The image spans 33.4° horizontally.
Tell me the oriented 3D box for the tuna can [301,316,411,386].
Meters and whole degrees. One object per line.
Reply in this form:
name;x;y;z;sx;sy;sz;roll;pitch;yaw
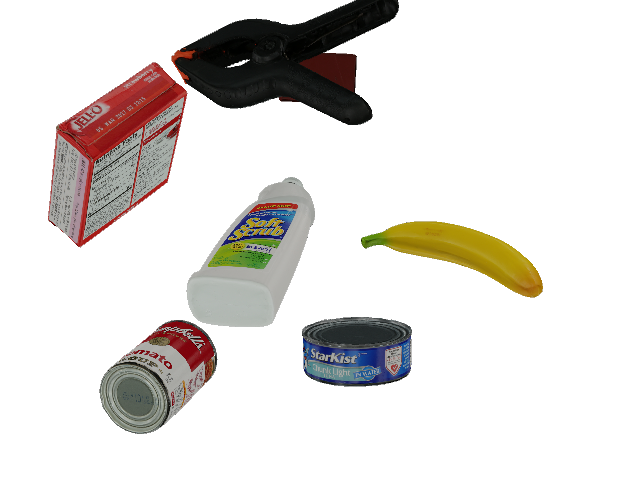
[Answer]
tuna can;0.028;0.086;0.830;0.086;0.034;0.086;-1;10;0

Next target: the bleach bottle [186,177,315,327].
bleach bottle;-0.070;0.000;1.247;0.103;0.068;0.250;4;34;12

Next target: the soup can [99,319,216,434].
soup can;-0.143;0.120;0.947;0.069;0.068;0.102;0;17;19

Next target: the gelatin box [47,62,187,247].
gelatin box;-0.114;-0.047;0.593;0.073;0.030;0.089;-42;-14;-34

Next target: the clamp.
clamp;-0.024;-0.140;0.788;0.172;0.120;0.039;10;-38;24

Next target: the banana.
banana;0.138;0.015;1.042;0.198;0.037;0.069;14;42;36

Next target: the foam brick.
foam brick;-0.004;-0.168;1.098;0.078;0.051;0.053;2;11;-5
